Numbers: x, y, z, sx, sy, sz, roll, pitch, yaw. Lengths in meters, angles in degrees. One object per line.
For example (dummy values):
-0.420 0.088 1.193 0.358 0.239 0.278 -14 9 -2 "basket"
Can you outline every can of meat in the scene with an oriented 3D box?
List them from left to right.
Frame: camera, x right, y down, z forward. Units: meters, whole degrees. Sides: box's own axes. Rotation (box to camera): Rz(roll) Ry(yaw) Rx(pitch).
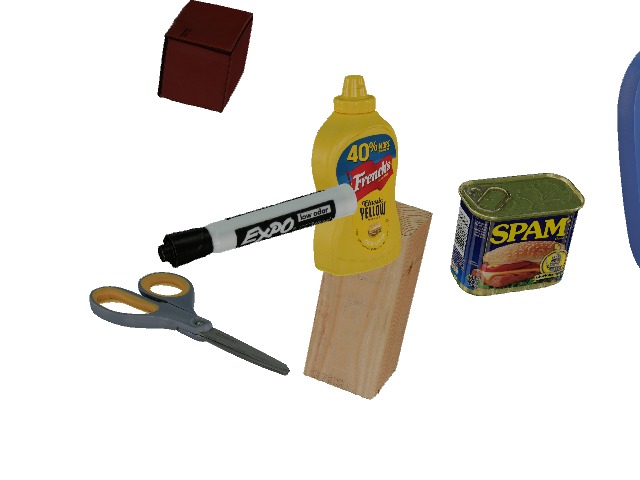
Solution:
0.163 -0.004 0.903 0.102 0.084 0.057 -6 36 -15 "can of meat"

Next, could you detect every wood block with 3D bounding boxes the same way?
0.053 0.061 1.213 0.090 0.206 0.090 19 24 17 "wood block"

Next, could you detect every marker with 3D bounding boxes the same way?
-0.035 -0.009 0.603 0.120 0.020 0.020 -17 7 -25 "marker"

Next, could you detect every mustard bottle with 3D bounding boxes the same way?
0.035 -0.067 1.055 0.096 0.192 0.058 -15 21 -35 "mustard bottle"

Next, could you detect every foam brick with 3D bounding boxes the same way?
-0.087 -0.142 0.815 0.053 0.051 0.078 14 34 2 "foam brick"

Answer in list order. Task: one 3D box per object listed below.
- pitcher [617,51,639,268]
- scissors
0.248 -0.021 0.606 0.149 0.243 0.145 -1 22 16 "pitcher"
-0.095 0.063 0.875 0.202 0.016 0.096 13 26 22 "scissors"
